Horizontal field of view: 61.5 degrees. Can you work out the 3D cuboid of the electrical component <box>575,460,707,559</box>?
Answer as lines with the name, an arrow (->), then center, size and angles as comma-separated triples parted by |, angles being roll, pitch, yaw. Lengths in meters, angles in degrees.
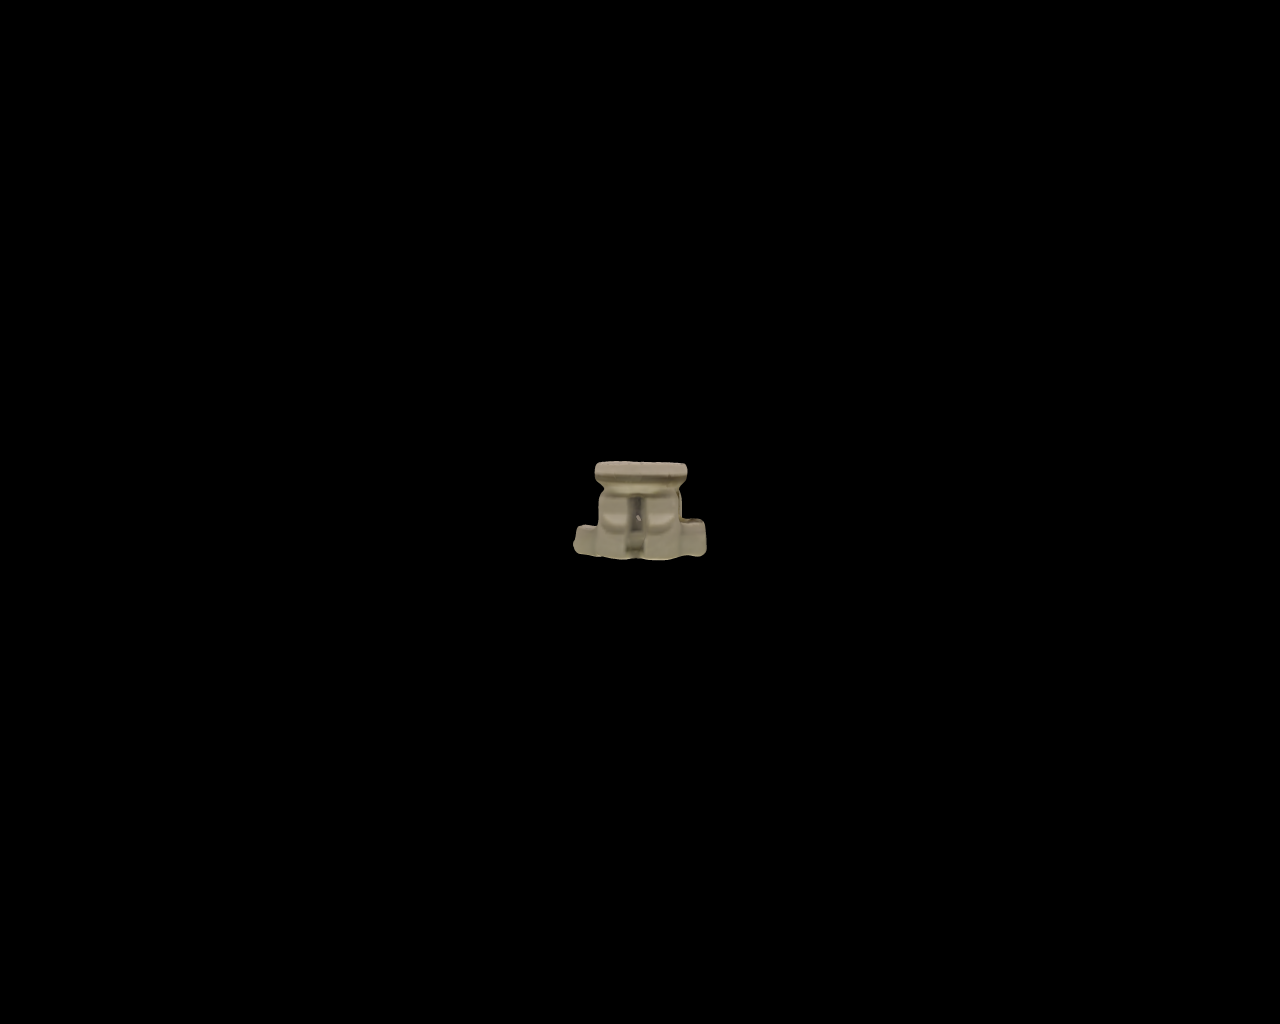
electrical component -> 0.001, -0.003, 0.650 | 0.078, 0.057, 0.058 | 0, 4, 7
